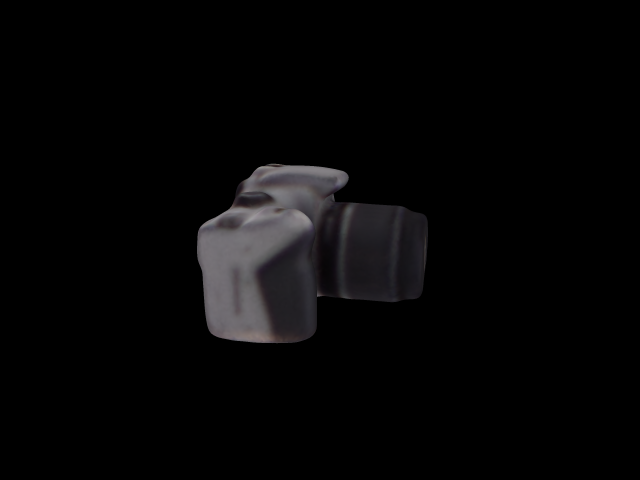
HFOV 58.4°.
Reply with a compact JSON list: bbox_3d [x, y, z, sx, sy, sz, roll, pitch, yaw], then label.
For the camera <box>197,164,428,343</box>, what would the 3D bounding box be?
[{"bbox_3d":[0.004,0.001,0.400,0.136,0.101,0.143,4,15,14],"label":"camera"}]
